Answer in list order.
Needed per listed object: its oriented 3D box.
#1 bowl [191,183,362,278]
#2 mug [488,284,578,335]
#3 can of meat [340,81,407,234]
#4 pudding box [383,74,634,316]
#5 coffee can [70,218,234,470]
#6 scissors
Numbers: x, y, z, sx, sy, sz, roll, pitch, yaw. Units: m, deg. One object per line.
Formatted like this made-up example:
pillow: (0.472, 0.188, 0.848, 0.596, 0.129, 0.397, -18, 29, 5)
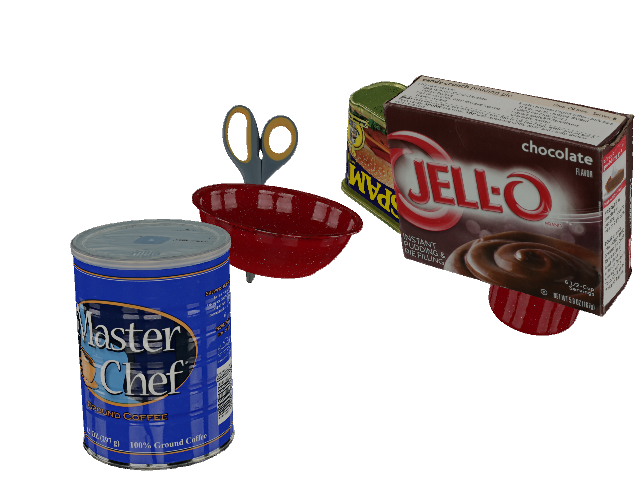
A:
bowl: (-0.044, -0.006, 1.001, 0.162, 0.055, 0.162, 9, 17, -3)
mug: (0.189, 0.023, 0.954, 0.093, 0.081, 0.117, -17, 42, -27)
can of meat: (0.063, -0.064, 0.822, 0.057, 0.084, 0.102, -21, 41, -29)
pudding box: (0.088, -0.023, 0.499, 0.114, 0.090, 0.039, 15, 43, 33)
coffee can: (-0.109, 0.065, 0.706, 0.103, 0.140, 0.103, 0, 15, 0)
scissors: (-0.059, -0.059, 1.211, 0.096, 0.202, 0.016, -12, -7, -15)
